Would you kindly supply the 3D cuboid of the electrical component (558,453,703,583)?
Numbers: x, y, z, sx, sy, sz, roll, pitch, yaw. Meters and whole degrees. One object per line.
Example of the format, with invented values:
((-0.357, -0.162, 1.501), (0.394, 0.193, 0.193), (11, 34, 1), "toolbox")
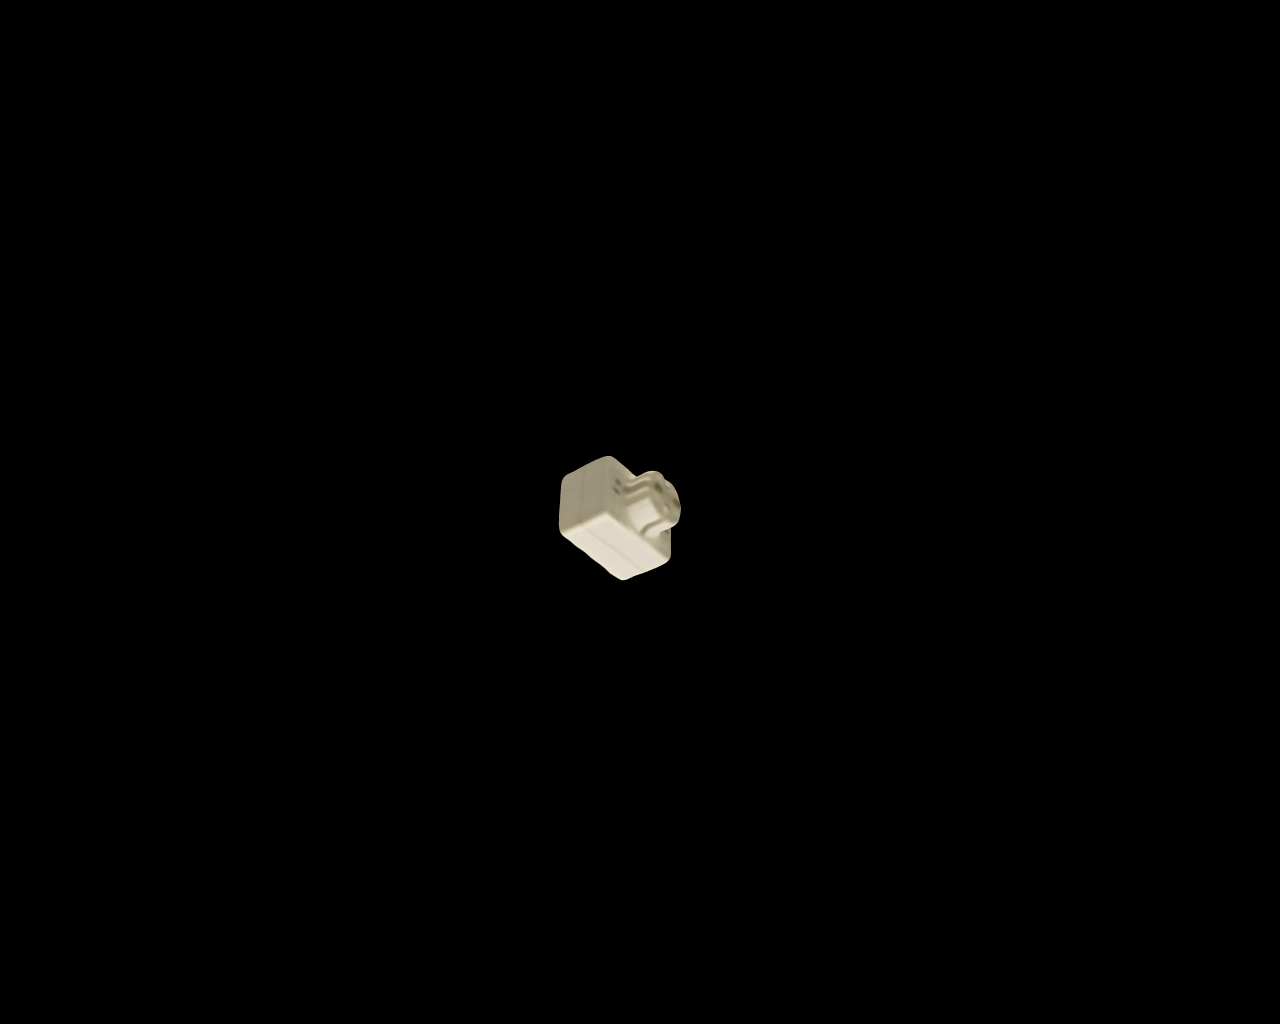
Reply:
((0.001, -0.003, 0.650), (0.076, 0.047, 0.065), (-25, -44, 28), "electrical component")
